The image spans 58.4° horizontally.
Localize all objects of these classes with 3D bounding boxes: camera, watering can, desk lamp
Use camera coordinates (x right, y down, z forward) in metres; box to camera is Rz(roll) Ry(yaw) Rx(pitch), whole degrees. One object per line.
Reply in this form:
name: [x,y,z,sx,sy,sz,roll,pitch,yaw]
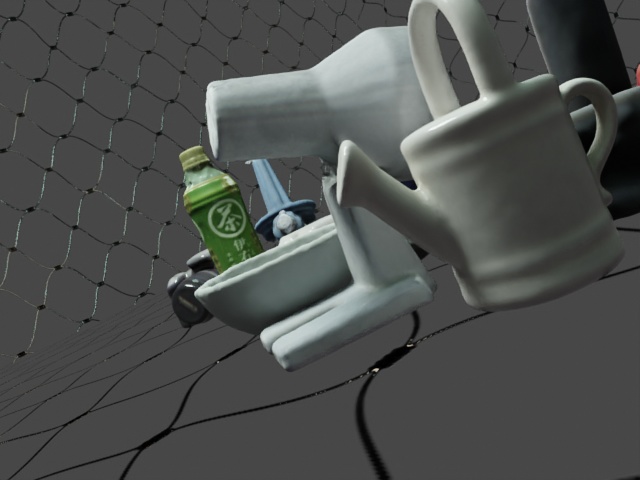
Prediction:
camera: [-0.178,0.073,0.862,0.143,0.101,0.137,-22,5,22]
watering can: [0.094,-0.060,0.350,0.173,0.194,0.100,-26,5,-25]
desk lamp: [0.014,-0.042,0.446,0.203,0.213,0.117,-25,5,-15]

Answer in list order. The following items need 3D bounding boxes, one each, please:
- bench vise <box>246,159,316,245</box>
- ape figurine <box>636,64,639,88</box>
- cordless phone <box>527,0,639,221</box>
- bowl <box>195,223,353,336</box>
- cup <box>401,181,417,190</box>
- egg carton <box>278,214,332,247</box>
bench vise: [-0.059,-0.060,1.019,0.122,0.220,0.207,-26,5,-19]
ape figurine: [0.428,-0.185,0.728,0.077,0.092,0.076,-21,5,35]
cordless phone: [0.175,-0.099,0.437,0.147,0.185,0.094,-24,5,2]
bowl: [-0.030,0.045,0.551,0.167,0.075,0.167,-24,4,2]
cup: [0.140,-0.061,0.781,0.092,0.095,0.117,-26,5,-26]
egg carton: [0.008,0.003,0.893,0.151,0.069,0.107,-28,6,-43]
